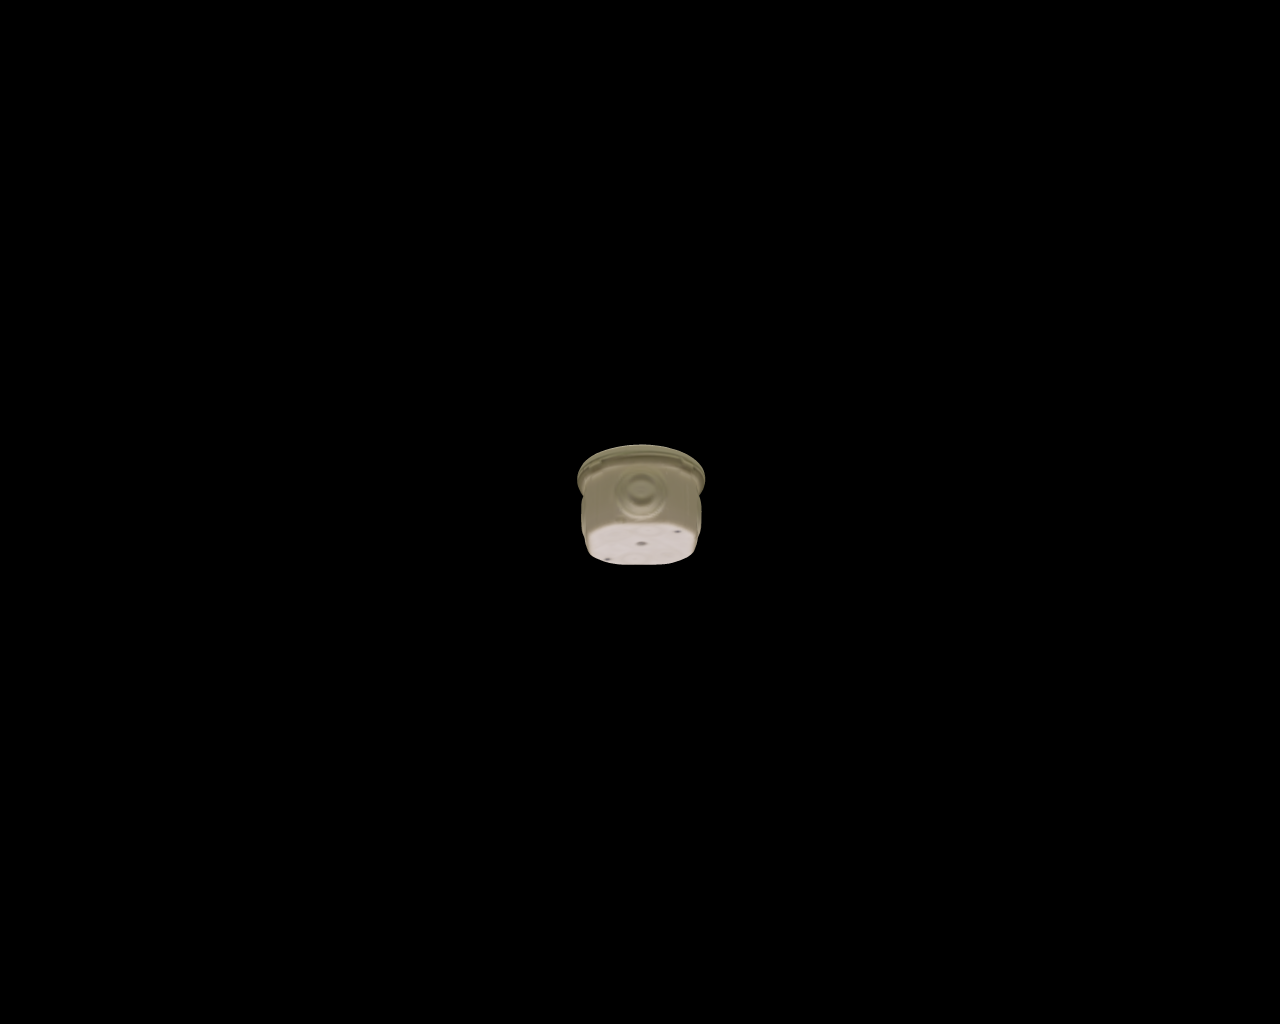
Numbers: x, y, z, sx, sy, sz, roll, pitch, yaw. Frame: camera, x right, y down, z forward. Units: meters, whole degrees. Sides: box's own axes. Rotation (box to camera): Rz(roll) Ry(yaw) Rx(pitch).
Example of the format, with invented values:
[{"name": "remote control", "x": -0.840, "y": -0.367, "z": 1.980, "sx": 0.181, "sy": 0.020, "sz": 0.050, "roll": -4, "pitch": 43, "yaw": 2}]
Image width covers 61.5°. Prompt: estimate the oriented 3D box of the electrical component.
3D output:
[{"name": "electrical component", "x": 0.001, "y": -0.003, "z": 0.650, "sx": 0.080, "sy": 0.051, "sz": 0.080, "roll": 0, "pitch": -25, "yaw": 0}]
